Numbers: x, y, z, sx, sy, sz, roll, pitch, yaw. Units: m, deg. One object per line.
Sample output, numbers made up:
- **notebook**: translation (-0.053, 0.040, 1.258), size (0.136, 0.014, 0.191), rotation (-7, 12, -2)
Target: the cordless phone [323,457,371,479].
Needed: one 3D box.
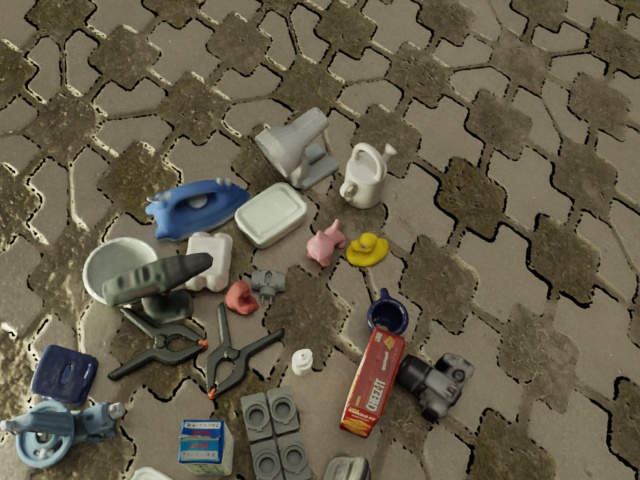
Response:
- **cordless phone**: translation (0.047, 0.474, 1.062), size (0.094, 0.185, 0.147), rotation (14, 62, 4)

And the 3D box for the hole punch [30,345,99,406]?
- **hole punch**: translation (-0.524, 0.278, 1.181), size (0.101, 0.091, 0.108), rotation (9, 62, 1)

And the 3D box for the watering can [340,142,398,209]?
- **watering can**: translation (0.117, -0.174, 1.410), size (0.101, 0.194, 0.173), rotation (24, 63, 9)

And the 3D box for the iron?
- **iron**: translation (-0.287, -0.099, 1.371), size (0.259, 0.141, 0.118), rotation (-21, 65, -15)

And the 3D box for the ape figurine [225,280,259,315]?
- **ape figurine**: translation (-0.176, 0.123, 1.288), size (0.076, 0.092, 0.078), rotation (1, 62, -3)

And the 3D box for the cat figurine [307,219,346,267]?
- **cat figurine**: translation (0.012, 0.005, 1.350), size (0.067, 0.118, 0.128), rotation (30, 64, 12)

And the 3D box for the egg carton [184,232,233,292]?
- **egg carton**: translation (-0.261, 0.050, 1.334), size (0.107, 0.069, 0.150), rotation (2, 62, -3)

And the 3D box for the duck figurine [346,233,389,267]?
- **duck figurine**: translation (0.116, 0.013, 1.371), size (0.104, 0.086, 0.077), rotation (-12, 63, -10)

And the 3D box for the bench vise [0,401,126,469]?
- **bench vise**: translation (-0.488, 0.338, 1.078), size (0.208, 0.220, 0.121), rotation (-34, 69, -20)

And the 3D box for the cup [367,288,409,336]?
- **cup**: translation (0.143, 0.175, 1.281), size (0.092, 0.095, 0.117), rotation (-3, 62, -6)

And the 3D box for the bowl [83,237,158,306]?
- **bowl**: translation (-0.442, 0.081, 1.301), size (0.167, 0.075, 0.167), rotation (2, 62, -3)

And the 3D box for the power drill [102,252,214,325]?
- **power drill**: translation (-0.331, 0.104, 1.221), size (0.230, 0.208, 0.075), rotation (-15, 64, -11)

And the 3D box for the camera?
- **camera**: translation (0.238, 0.291, 1.222), size (0.136, 0.101, 0.143), rotation (35, 65, 14)

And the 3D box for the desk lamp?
- **desk lamp**: translation (-0.053, -0.223, 1.413), size (0.203, 0.213, 0.117), rotation (-35, 69, -20)
